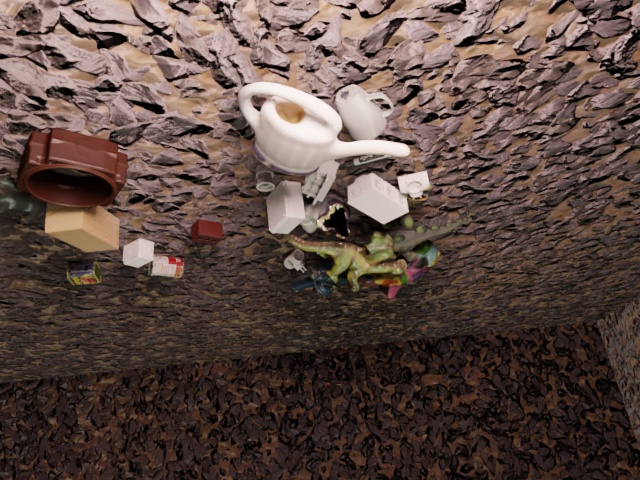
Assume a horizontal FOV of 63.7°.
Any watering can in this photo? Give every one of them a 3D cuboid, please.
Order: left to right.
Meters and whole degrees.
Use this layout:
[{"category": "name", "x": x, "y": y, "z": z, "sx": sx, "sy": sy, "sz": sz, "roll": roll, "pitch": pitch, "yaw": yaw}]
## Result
[{"category": "watering can", "x": -0.010, "y": -0.201, "z": 1.045, "sx": 0.347, "sy": 0.106, "sz": 0.220, "roll": 24, "pitch": 154, "yaw": -5}]

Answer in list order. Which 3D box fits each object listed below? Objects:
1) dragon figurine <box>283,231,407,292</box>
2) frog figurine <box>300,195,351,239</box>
[{"category": "dragon figurine", "x": 0.110, "y": 0.030, "z": 1.556, "sx": 0.239, "sy": 0.125, "sz": 0.406, "roll": -33, "pitch": 133, "yaw": 31}, {"category": "frog figurine", "x": 0.004, "y": -0.073, "z": 1.455, "sx": 0.137, "sy": 0.122, "sz": 0.160, "roll": 1, "pitch": -168, "yaw": -35}]
